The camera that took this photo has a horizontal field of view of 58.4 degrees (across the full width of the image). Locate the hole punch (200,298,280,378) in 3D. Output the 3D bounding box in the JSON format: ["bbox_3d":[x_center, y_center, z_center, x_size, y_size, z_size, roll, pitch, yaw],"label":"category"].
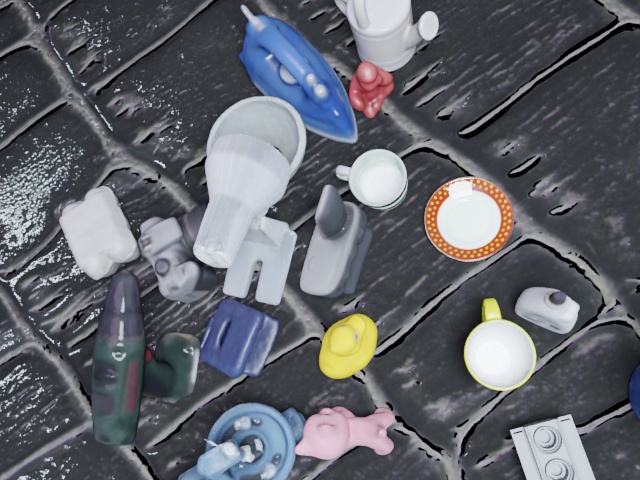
[{"bbox_3d":[-0.130,0.149,0.864,0.101,0.091,0.109,19,81,18],"label":"hole punch"}]

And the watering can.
[{"bbox_3d":[0.098,-0.350,0.878,0.172,0.194,0.101,7,78,16],"label":"watering can"}]

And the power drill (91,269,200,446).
[{"bbox_3d":[-0.254,0.172,0.827,0.075,0.209,0.230,2,77,15],"label":"power drill"}]

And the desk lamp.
[{"bbox_3d":[-0.106,-0.023,0.836,0.117,0.214,0.203,9,79,16],"label":"desk lamp"}]

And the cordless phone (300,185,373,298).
[{"bbox_3d":[0.008,0.003,0.817,0.094,0.185,0.148,11,79,16],"label":"cordless phone"}]

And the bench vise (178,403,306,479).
[{"bbox_3d":[-0.120,0.307,0.754,0.121,0.220,0.207,38,87,19],"label":"bench vise"}]

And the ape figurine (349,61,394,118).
[{"bbox_3d":[0.078,-0.250,0.912,0.077,0.092,0.076,-18,73,9],"label":"ape figurine"}]

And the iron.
[{"bbox_3d":[-0.035,-0.268,0.918,0.118,0.142,0.258,-42,71,1],"label":"iron"}]

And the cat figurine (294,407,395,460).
[{"bbox_3d":[0.033,0.264,0.781,0.127,0.118,0.067,-5,75,13],"label":"cat figurine"}]

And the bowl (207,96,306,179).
[{"bbox_3d":[-0.095,-0.145,0.937,0.167,0.075,0.167,-3,76,13],"label":"bowl"}]

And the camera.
[{"bbox_3d":[-0.207,0.007,0.913,0.137,0.101,0.143,-30,71,5],"label":"camera"}]

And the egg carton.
[{"bbox_3d":[-0.374,-0.012,0.976,0.107,0.069,0.150,-33,71,4],"label":"egg carton"}]

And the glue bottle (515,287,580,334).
[{"bbox_3d":[0.296,0.085,0.732,0.078,0.173,0.037,26,84,19],"label":"glue bottle"}]

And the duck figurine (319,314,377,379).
[{"bbox_3d":[0.035,0.151,0.826,0.077,0.086,0.104,37,87,19],"label":"duck figurine"}]
